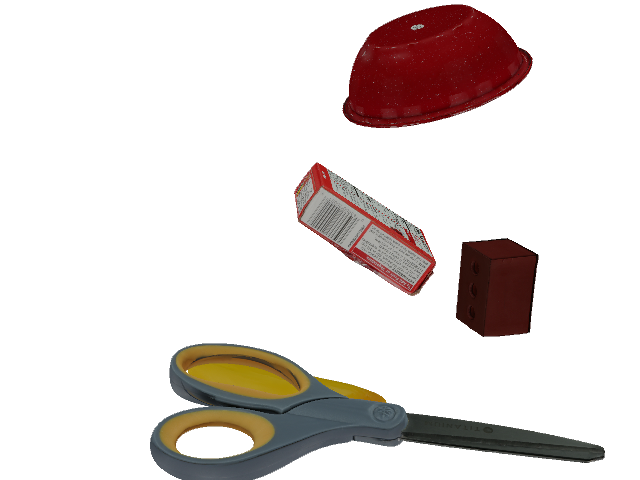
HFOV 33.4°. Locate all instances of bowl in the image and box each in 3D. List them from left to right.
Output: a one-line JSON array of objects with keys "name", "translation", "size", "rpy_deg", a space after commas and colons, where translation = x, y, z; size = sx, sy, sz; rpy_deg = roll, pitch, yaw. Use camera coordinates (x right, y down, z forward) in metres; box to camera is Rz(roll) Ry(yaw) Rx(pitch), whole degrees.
[{"name": "bowl", "translation": [0.088, -0.151, 0.877], "size": [0.162, 0.055, 0.162], "rpy_deg": [-16, 25, 7]}]

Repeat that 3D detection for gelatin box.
[{"name": "gelatin box", "translation": [0.027, -0.008, 0.674], "size": [0.089, 0.030, 0.073], "rpy_deg": [33, 12, -11]}]

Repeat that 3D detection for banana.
[{"name": "banana", "translation": [-0.042, 0.110, 0.828], "size": [0.198, 0.037, 0.069], "rpy_deg": [12, 22, 42]}]

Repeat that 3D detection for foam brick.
[{"name": "foam brick", "translation": [0.161, 0.043, 0.978], "size": [0.051, 0.078, 0.053], "rpy_deg": [-6, 20, -23]}]

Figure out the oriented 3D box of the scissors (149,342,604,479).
[{"name": "scissors", "translation": [0.013, 0.089, 0.467], "size": [0.202, 0.016, 0.096], "rpy_deg": [15, 34, 22]}]
